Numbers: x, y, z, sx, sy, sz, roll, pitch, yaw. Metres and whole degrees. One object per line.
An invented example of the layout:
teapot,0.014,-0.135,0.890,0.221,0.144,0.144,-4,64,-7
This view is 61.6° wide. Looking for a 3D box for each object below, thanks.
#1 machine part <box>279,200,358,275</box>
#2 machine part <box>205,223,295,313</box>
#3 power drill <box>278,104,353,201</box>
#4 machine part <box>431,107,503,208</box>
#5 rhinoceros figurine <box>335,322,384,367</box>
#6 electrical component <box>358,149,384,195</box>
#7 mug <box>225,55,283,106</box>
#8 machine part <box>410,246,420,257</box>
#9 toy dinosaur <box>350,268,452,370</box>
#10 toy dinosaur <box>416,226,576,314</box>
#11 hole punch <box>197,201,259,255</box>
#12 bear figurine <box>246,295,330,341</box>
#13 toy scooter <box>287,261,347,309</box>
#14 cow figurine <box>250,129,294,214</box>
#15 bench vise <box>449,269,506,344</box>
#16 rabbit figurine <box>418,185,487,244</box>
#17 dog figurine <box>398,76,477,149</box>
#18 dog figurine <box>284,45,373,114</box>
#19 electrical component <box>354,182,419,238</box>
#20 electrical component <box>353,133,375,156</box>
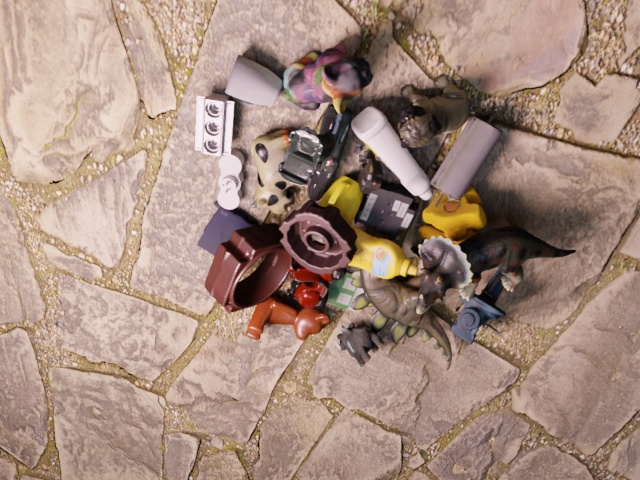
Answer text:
machine part,-0.002,-0.004,1.195,0.180,0.056,0.179,17,135,18
machine part,-0.158,0.067,1.274,0.087,0.201,0.201,43,123,26
power drill,-0.007,-0.166,1.129,0.086,0.207,0.231,29,113,18
machine part,0.313,-0.174,1.151,0.079,0.079,0.243,26,105,-10
rhinoceros figurine,0.093,0.266,1.391,0.112,0.190,0.073,43,72,4
electrical component,0.105,-0.148,1.174,0.045,0.102,0.078,17,140,-25
mug,-0.139,-0.317,1.126,0.107,0.081,0.109,20,144,-10
machine part,0.290,0.056,1.312,0.139,0.084,0.039,25,91,-23
toy dinosaur,0.206,0.155,1.351,0.471,0.105,0.198,41,115,-10
toy dinosaur,0.373,0.032,1.160,0.405,0.131,0.192,-20,152,-1
hole punch,-0.224,-0.012,1.302,0.142,0.092,0.115,34,113,-11
bear figurine,-0.082,0.219,1.405,0.196,0.132,0.120,24,157,-5
toy scooter,-0.029,0.102,1.317,0.135,0.075,0.183,11,137,-22
cow figurine,-0.109,-0.144,1.217,0.127,0.085,0.194,-10,121,3
bench vise,0.404,0.142,1.301,0.129,0.223,0.240,34,98,32
rabbit figurine,0.314,-0.019,1.241,0.162,0.122,0.173,-27,134,11
dog figurine,0.239,-0.240,1.072,0.172,0.191,0.121,-14,118,10
dog figurine,0.008,-0.301,1.040,0.192,0.219,0.108,-16,114,13
electrical component,0.159,-0.073,1.252,0.134,0.058,0.114,20,122,-7
electrical component,0.106,-0.230,1.185,0.063,0.021,0.093,10,120,-2
